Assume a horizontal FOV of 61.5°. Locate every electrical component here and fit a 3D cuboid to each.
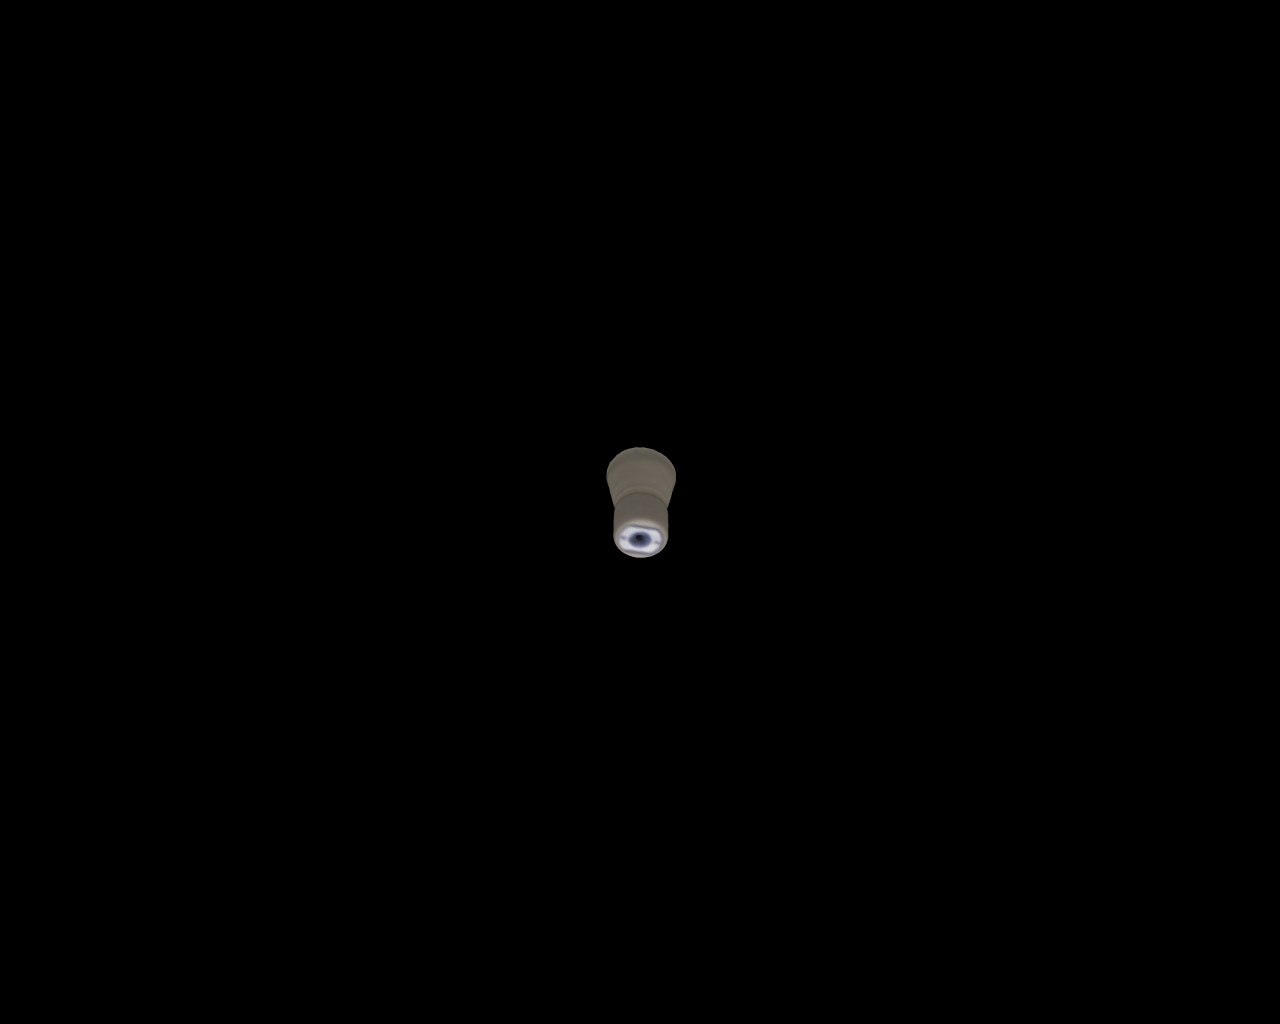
[{"bbox_3d":[0.001,-0.003,0.650,0.044,0.044,0.065,0,41,0],"label":"electrical component"}]
